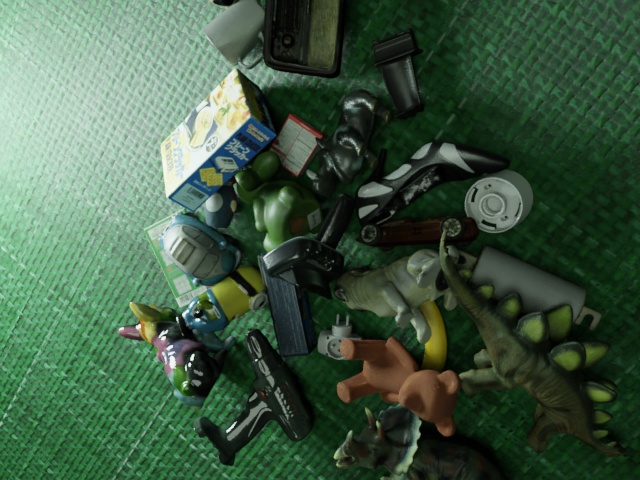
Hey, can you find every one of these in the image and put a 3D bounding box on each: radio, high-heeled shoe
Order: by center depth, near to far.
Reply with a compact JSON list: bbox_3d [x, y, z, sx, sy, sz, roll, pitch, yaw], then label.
[{"bbox_3d":[0.171,-0.079,0.872,0.249,0.086,0.145,8,83,34],"label":"high-heeled shoe"},{"bbox_3d":[-0.022,-0.391,0.888,0.131,0.073,0.229,6,100,5],"label":"radio"}]

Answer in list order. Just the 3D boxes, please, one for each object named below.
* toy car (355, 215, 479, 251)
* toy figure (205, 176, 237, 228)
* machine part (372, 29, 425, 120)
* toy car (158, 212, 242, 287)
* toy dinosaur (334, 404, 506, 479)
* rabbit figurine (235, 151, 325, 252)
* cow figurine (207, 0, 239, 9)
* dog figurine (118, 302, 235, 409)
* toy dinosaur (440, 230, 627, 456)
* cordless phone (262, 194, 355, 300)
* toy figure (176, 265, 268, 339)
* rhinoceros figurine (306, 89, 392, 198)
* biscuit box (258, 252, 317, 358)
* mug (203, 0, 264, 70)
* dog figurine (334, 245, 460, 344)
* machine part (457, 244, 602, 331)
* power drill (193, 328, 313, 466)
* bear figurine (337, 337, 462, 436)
[{"bbox_3d":[0.158,-0.013,0.886,0.202,0.089,0.053,-3,83,28],"label":"toy car"},{"bbox_3d":[-0.179,-0.100,1.009,0.064,0.058,0.154,11,101,-5],"label":"toy figure"},{"bbox_3d":[0.135,-0.270,0.887,0.084,0.039,0.138,-12,94,14],"label":"machine part"},{"bbox_3d":[-0.234,0.018,1.011,0.162,0.103,0.109,38,97,0],"label":"toy car"},{"bbox_3d":[0.229,0.410,0.936,0.405,0.131,0.192,15,104,9],"label":"toy dinosaur"},{"bbox_3d":[-0.095,-0.072,0.940,0.121,0.158,0.170,-44,56,-15],"label":"rabbit figurine"},{"bbox_3d":[-0.135,-0.482,0.892,0.085,0.127,0.195,43,111,4],"label":"cow figurine"},{"bbox_3d":[-0.291,0.208,1.040,0.219,0.191,0.108,26,113,-4],"label":"dog figurine"},{"bbox_3d":[0.319,0.180,0.830,0.471,0.105,0.198,41,127,-5],"label":"toy dinosaur"},{"bbox_3d":[-0.003,-0.003,0.907,0.089,0.146,0.184,23,86,37],"label":"cordless phone"},{"bbox_3d":[-0.180,0.116,1.001,0.180,0.082,0.089,-25,104,-11],"label":"toy figure"},{"bbox_3d":[0.042,-0.161,0.899,0.112,0.073,0.190,26,95,30],"label":"rhinoceros figurine"},{"bbox_3d":[-0.059,0.116,1.004,0.063,0.059,0.202,-9,96,18],"label":"biscuit box"},{"bbox_3d":[-0.132,-0.360,0.937,0.107,0.081,0.109,-41,79,10],"label":"mug"},{"bbox_3d":[0.125,0.061,0.907,0.172,0.121,0.191,-47,41,-11],"label":"dog figurine"},{"bbox_3d":[0.327,0.075,0.861,0.243,0.079,0.079,25,106,14],"label":"machine part"},{"bbox_3d":[-0.138,0.313,1.035,0.207,0.086,0.232,-37,93,-8],"label":"power drill"},{"bbox_3d":[0.131,0.242,0.891,0.196,0.132,0.120,29,118,58],"label":"bear figurine"}]
